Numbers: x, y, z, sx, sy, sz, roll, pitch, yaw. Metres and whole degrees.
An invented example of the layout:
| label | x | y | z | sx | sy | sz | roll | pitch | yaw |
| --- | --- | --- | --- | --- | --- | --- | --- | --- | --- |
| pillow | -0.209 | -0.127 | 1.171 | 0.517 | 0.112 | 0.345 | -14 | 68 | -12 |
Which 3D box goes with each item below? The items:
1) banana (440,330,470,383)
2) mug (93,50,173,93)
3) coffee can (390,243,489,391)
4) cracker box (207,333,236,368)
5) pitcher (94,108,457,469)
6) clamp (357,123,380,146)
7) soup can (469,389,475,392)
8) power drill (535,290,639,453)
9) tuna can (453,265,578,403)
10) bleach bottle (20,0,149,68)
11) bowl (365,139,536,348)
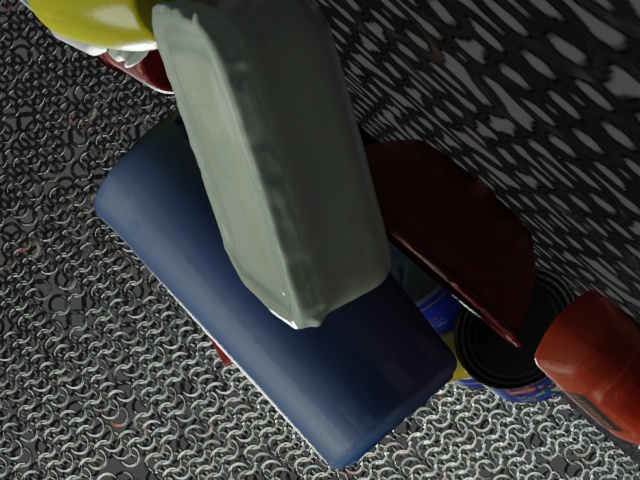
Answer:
| label | x | y | z | sx | sy | sz | roll | pitch | yaw |
| --- | --- | --- | --- | --- | --- | --- | --- | --- | --- |
| banana | 0.149 | 0.086 | 0.724 | 0.198 | 0.069 | 0.037 | 12 | 168 | 25 |
| mug | -0.141 | -0.167 | 0.859 | 0.117 | 0.093 | 0.082 | -10 | -151 | -35 |
| coffee can | 0.095 | 0.040 | 0.810 | 0.140 | 0.103 | 0.103 | 40 | -179 | -41 |
| cracker box | -0.043 | 0.022 | 0.996 | 0.213 | 0.072 | 0.164 | -4 | -120 | -58 |
| pitcher | -0.023 | 0.022 | 0.692 | 0.243 | 0.145 | 0.149 | 49 | -164 | 10 |
| clamp | -0.047 | -0.127 | 0.717 | 0.210 | 0.036 | 0.164 | 41 | 180 | 28 |
| soup can | 0.161 | 0.093 | 1.072 | 0.068 | 0.102 | 0.068 | 40 | 180 | 0 |
| power drill | 0.185 | 0.091 | 0.507 | 0.184 | 0.057 | 0.188 | 40 | -179 | -31 |
| tuna can | 0.132 | 0.061 | 0.690 | 0.086 | 0.086 | 0.033 | 42 | -177 | 43 |
| bleach bottle | -0.215 | -0.224 | 0.768 | 0.251 | 0.068 | 0.103 | 45 | 150 | 6 |
| bowl | 0.072 | -0.009 | 0.626 | 0.162 | 0.055 | 0.162 | 41 | 180 | -1 |
